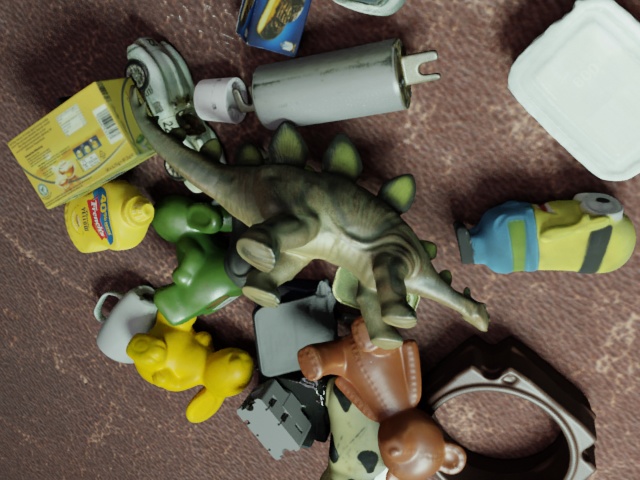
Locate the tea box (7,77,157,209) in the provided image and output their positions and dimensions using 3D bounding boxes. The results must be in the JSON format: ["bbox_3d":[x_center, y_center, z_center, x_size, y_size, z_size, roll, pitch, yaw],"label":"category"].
[{"bbox_3d":[-0.284,-0.116,0.658,0.170,0.068,0.098,-20,103,26],"label":"tea box"}]

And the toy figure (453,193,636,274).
[{"bbox_3d":[0.242,-0.002,0.590,0.180,0.082,0.089,-10,126,15],"label":"toy figure"}]

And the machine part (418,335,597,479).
[{"bbox_3d":[0.225,0.240,0.688,0.201,0.087,0.201,40,118,0],"label":"machine part"}]

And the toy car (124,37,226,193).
[{"bbox_3d":[-0.180,-0.158,0.683,0.056,0.073,0.201,-14,105,27],"label":"toy car"}]

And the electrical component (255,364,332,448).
[{"bbox_3d":[-0.035,0.241,0.798,0.115,0.058,0.134,6,112,20],"label":"electrical component"}]

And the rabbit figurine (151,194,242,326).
[{"bbox_3d":[-0.169,0.007,0.724,0.159,0.121,0.170,-36,81,30],"label":"rabbit figurine"}]

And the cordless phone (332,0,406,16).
[{"bbox_3d":[0.037,-0.289,0.491,0.089,0.184,0.146,25,117,14],"label":"cordless phone"}]

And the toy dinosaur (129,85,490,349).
[{"bbox_3d":[-0.017,-0.026,0.577,0.471,0.198,0.105,26,142,-5],"label":"toy dinosaur"}]

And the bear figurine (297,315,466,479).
[{"bbox_3d":[0.075,0.197,0.631,0.120,0.132,0.196,-30,66,24],"label":"bear figurine"}]

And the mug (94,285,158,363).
[{"bbox_3d":[-0.295,0.117,0.837,0.110,0.081,0.107,39,108,13],"label":"mug"}]

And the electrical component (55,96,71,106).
[{"bbox_3d":[-0.301,-0.151,0.731,0.048,0.075,0.119,-28,96,26],"label":"electrical component"}]

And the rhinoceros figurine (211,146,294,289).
[{"bbox_3d":[-0.084,-0.027,0.663,0.073,0.112,0.190,-23,57,36],"label":"rhinoceros figurine"}]

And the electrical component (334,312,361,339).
[{"bbox_3d":[0.067,0.129,0.722,0.094,0.021,0.063,15,101,-15],"label":"electrical component"}]

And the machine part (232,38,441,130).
[{"bbox_3d":[0.013,-0.172,0.606,0.243,0.079,0.079,-5,109,21],"label":"machine part"}]

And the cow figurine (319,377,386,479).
[{"bbox_3d":[0.045,0.275,0.708,0.127,0.085,0.195,-7,72,6],"label":"cow figurine"}]

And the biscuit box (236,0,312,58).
[{"bbox_3d":[-0.032,-0.304,0.566,0.063,0.059,0.202,6,119,-25],"label":"biscuit box"}]

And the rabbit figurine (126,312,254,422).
[{"bbox_3d":[-0.180,0.192,0.795,0.173,0.122,0.162,8,118,15],"label":"rabbit figurine"}]

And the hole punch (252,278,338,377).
[{"bbox_3d":[-0.037,0.113,0.742,0.116,0.092,0.142,-8,108,-12],"label":"hole punch"}]
